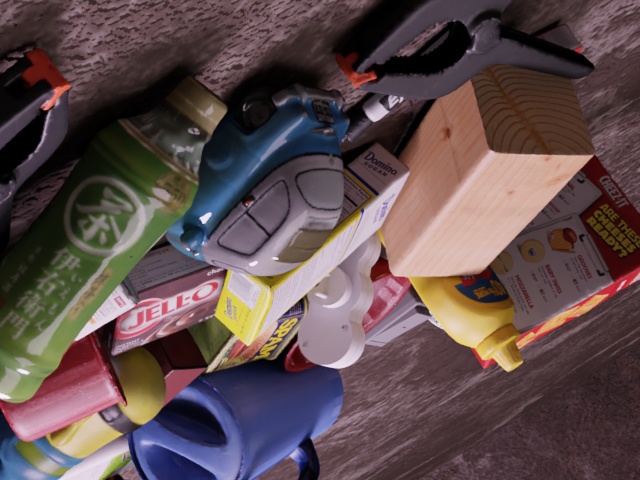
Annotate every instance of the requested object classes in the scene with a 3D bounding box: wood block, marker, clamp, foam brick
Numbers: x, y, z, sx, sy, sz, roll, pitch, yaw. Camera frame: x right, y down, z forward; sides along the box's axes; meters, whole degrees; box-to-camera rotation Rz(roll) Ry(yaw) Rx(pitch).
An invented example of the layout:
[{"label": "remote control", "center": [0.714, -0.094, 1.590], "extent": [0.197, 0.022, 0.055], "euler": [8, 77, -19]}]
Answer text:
[{"label": "wood block", "center": [0.126, -0.054, 0.878], "extent": [0.090, 0.091, 0.206], "euler": [-1, 153, -19]}, {"label": "marker", "center": [0.060, -0.115, 0.800], "extent": [0.121, 0.020, 0.020], "euler": [-39, 159, 16]}, {"label": "clamp", "center": [-0.195, -0.030, 0.579], "extent": [0.172, 0.039, 0.120], "euler": [-52, 171, 36]}, {"label": "foam brick", "center": [-0.152, 0.118, 0.965], "extent": [0.078, 0.053, 0.051], "euler": [-41, 158, 22]}, {"label": "clamp", "center": [0.111, -0.158, 0.729], "extent": [0.209, 0.036, 0.164], "euler": [-17, 136, -17]}]

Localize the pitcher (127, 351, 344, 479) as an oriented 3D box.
[{"label": "pitcher", "center": [-0.067, 0.185, 1.088], "extent": [0.145, 0.149, 0.242], "euler": [-2, -175, 29]}]

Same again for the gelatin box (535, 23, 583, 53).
[{"label": "gelatin box", "center": [0.168, -0.136, 0.895], "extent": [0.089, 0.030, 0.073], "euler": [-25, 159, -13]}]

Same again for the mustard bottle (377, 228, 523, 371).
[{"label": "mustard bottle", "center": [0.127, 0.038, 0.992], "extent": [0.058, 0.192, 0.096], "euler": [-44, 158, 31]}]

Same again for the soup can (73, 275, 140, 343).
[{"label": "soup can", "center": [-0.183, 0.041, 0.725], "extent": [0.102, 0.068, 0.068], "euler": [-31, 159, -5]}]

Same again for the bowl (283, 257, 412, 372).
[{"label": "bowl", "center": [0.015, 0.062, 1.071], "extent": [0.162, 0.055, 0.162], "euler": [-33, 160, -14]}]

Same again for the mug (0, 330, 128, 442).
[{"label": "mug", "center": [-0.203, 0.091, 0.797], "extent": [0.081, 0.093, 0.117], "euler": [-24, 131, -10]}]

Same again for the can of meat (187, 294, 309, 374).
[{"label": "can of meat", "center": [-0.070, 0.076, 0.988], "extent": [0.083, 0.057, 0.102], "euler": [-11, 150, -41]}]

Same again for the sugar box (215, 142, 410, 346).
[{"label": "sugar box", "center": [-0.006, 0.001, 0.867], "extent": [0.176, 0.048, 0.093], "euler": [-43, 168, -33]}]

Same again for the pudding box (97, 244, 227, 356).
[{"label": "pudding box", "center": [-0.120, 0.040, 0.856], "extent": [0.113, 0.039, 0.090], "euler": [-22, 156, -28]}]

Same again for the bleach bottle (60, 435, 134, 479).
[{"label": "bleach bottle", "center": [-0.236, 0.215, 1.053], "extent": [0.250, 0.068, 0.103], "euler": [-13, 154, -48]}]

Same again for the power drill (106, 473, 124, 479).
[{"label": "power drill", "center": [-0.266, 0.289, 1.050], "extent": [0.187, 0.185, 0.057], "euler": [-12, 109, -31]}]

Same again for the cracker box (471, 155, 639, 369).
[{"label": "cracker box", "center": [0.217, 0.008, 1.101], "extent": [0.213, 0.164, 0.072], "euler": [-27, 161, -14]}]
